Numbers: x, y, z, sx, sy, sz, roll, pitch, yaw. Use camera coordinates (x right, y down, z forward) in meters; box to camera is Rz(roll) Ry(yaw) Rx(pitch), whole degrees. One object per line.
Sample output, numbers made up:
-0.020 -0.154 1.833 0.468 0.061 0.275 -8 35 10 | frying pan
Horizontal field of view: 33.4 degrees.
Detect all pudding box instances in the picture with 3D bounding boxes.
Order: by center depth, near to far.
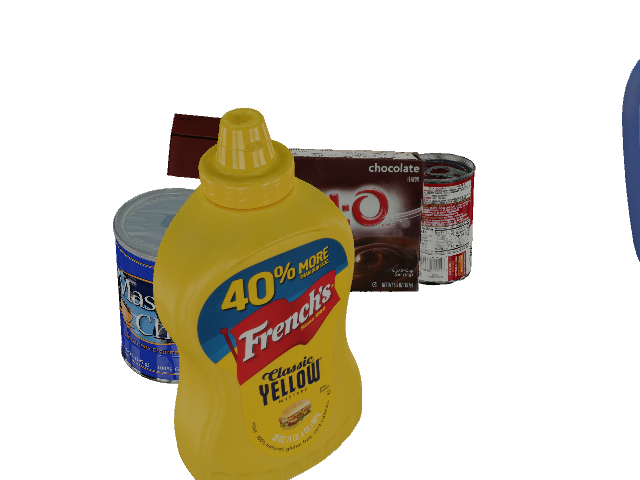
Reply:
0.010 -0.014 0.700 0.113 0.090 0.039 0 16 -6 | pudding box

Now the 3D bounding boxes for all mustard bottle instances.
-0.028 0.027 0.495 0.096 0.192 0.058 -21 39 -24 | mustard bottle

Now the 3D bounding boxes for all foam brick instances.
-0.124 -0.101 1.154 0.078 0.051 0.053 6 30 -6 | foam brick

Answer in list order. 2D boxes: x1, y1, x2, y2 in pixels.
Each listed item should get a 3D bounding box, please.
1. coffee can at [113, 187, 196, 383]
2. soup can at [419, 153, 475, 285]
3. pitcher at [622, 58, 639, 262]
-0.127 0.040 0.937 0.103 0.140 0.103 3 36 -2 | coffee can
0.103 -0.019 0.955 0.068 0.102 0.068 -2 24 1 | soup can
0.250 -0.020 0.604 0.149 0.243 0.144 -1 22 16 | pitcher
